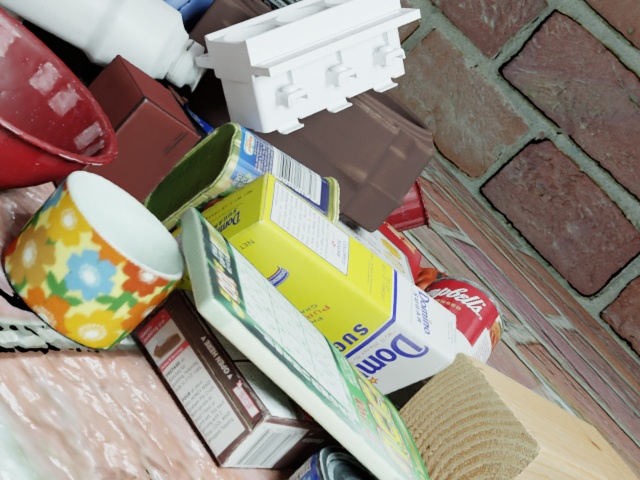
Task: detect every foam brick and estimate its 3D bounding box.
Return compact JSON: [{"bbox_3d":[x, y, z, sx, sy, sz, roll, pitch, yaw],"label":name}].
[{"bbox_3d":[-0.122,-0.060,0.648,0.053,0.078,0.051,33,15,-48],"label":"foam brick"}]

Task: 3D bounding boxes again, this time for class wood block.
[{"bbox_3d":[0.140,0.163,0.729,0.205,0.090,0.091,31,17,-46],"label":"wood block"}]

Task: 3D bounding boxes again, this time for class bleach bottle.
[{"bbox_3d":[-0.181,-0.175,0.682,0.250,0.068,0.102,31,21,-8],"label":"bleach bottle"}]

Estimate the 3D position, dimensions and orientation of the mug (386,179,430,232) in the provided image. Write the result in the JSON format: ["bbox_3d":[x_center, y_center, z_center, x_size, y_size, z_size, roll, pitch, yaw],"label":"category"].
[{"bbox_3d":[0.066,-0.055,1.157,0.093,0.081,0.117,-102,175,-47],"label":"mug"}]

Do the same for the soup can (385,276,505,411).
[{"bbox_3d":[0.083,0.081,0.769,0.068,0.069,0.102,44,45,0],"label":"soup can"}]

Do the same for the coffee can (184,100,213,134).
[{"bbox_3d":[-0.050,-0.133,0.982,0.102,0.140,0.103,42,12,-11],"label":"coffee can"}]

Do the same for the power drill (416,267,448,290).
[{"bbox_3d":[0.046,0.003,1.036,0.187,0.057,0.184,45,11,2],"label":"power drill"}]

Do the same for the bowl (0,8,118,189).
[{"bbox_3d":[-0.184,-0.077,0.551,0.162,0.055,0.162,42,12,-11],"label":"bowl"}]

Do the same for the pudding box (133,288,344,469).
[{"bbox_3d":[-0.035,0.076,0.567,0.090,0.039,0.113,51,11,27],"label":"pudding box"}]

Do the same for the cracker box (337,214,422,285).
[{"bbox_3d":[-0.006,0.001,0.841,0.164,0.072,0.213,42,13,0],"label":"cracker box"}]

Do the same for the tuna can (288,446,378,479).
[{"bbox_3d":[0.019,0.143,0.525,0.086,0.034,0.086,42,12,-11],"label":"tuna can"}]

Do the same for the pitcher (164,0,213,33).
[{"bbox_3d":[-0.149,-0.208,0.894,0.149,0.145,0.243,36,-5,4],"label":"pitcher"}]

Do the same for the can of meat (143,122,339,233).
[{"bbox_3d":[-0.052,-0.019,0.675,0.083,0.102,0.057,31,43,-30],"label":"can of meat"}]

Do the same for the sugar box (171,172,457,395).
[{"bbox_3d":[-0.004,0.038,0.656,0.176,0.093,0.048,38,41,-30],"label":"sugar box"}]

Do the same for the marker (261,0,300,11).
[{"bbox_3d":[-0.027,-0.172,0.779,0.121,0.020,0.020,46,11,37],"label":"marker"}]
